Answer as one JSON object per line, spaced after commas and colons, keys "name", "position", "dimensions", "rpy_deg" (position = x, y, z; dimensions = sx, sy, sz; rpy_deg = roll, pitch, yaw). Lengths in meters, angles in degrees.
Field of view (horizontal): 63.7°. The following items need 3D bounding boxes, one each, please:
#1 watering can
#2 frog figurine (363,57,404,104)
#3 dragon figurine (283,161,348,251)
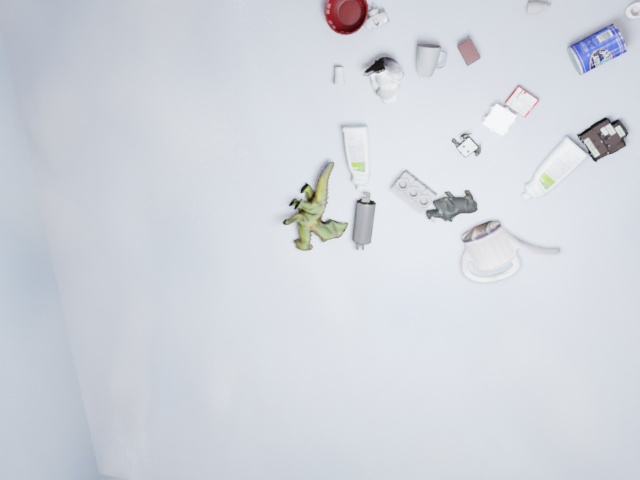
{"name": "watering can", "position": [0.672, 0.026, 1.896], "dimensions": [0.345, 0.105, 0.223], "rpy_deg": [-25, 97, 23]}
{"name": "frog figurine", "position": [0.247, -0.575, 1.861], "dimensions": [0.136, 0.125, 0.157], "rpy_deg": [-11, 138, 41]}
{"name": "dragon figurine", "position": [0.006, -0.105, 2.090], "dimensions": [0.241, 0.125, 0.404], "rpy_deg": [36, 117, -15]}
